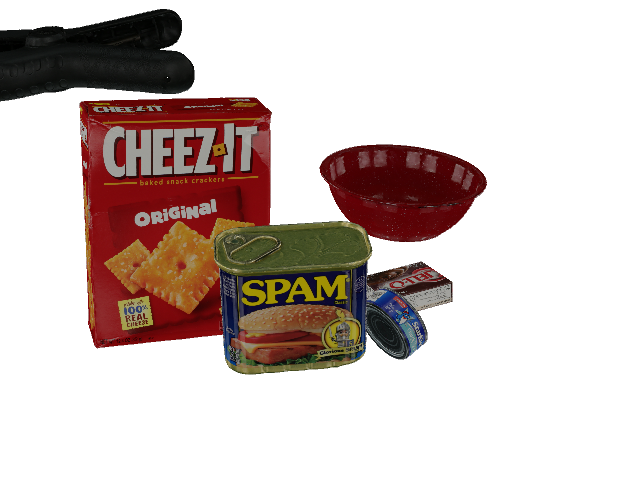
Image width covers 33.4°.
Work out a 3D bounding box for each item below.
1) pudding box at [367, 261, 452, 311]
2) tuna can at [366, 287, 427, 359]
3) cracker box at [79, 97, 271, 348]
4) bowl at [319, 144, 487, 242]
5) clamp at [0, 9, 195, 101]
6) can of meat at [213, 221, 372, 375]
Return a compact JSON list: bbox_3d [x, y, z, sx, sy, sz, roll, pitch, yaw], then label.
[{"bbox_3d":[0.126,0.073,1.578,0.113,0.039,0.090,-16,24,-20],"label":"pudding box"},{"bbox_3d":[0.086,0.100,1.277,0.033,0.086,0.086,-37,17,-24],"label":"tuna can"},{"bbox_3d":[-0.130,-0.017,0.967,0.164,0.214,0.072,-4,19,-17],"label":"cracker box"},{"bbox_3d":[0.078,-0.042,1.039,0.162,0.055,0.162,3,24,-2],"label":"bowl"},{"bbox_3d":[-0.160,-0.115,0.661,0.171,0.039,0.120,-1,21,-1],"label":"clamp"},{"bbox_3d":[-0.018,0.039,0.710,0.102,0.084,0.057,-3,29,-5],"label":"can of meat"}]
